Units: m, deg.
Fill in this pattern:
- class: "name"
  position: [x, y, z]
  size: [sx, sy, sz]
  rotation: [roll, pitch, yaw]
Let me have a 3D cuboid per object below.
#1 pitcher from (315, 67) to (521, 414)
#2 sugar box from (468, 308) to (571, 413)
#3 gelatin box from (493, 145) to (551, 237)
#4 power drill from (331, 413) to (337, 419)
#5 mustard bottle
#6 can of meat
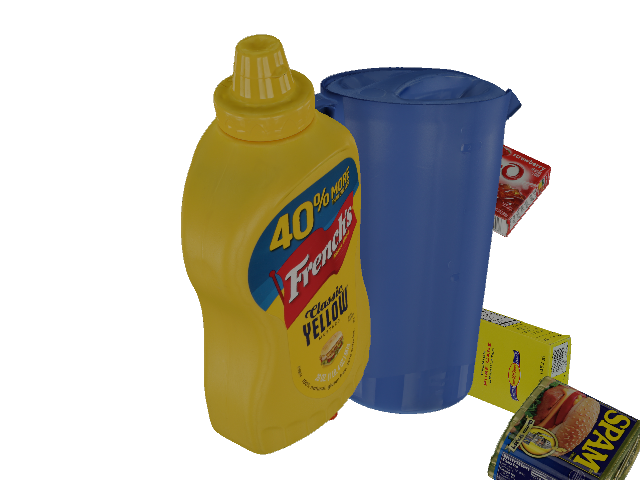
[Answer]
- class: "pitcher"
  position: [0.054, 0.000, 0.777]
  size: [0.149, 0.243, 0.144]
  rotation: [9, 20, 20]
- class: "sugar box"
  position: [0.187, 0.128, 1.169]
  size: [0.048, 0.093, 0.177]
  rotation: [-10, 18, -44]
- class: "gelatin box"
  position: [0.151, -0.054, 0.967]
  size: [0.089, 0.073, 0.030]
  rotation: [30, -27, 26]
- class: "power drill"
  position: [-0.022, 0.070, 1.039]
  size: [0.057, 0.188, 0.184]
  rotation: [-7, 15, 3]
- class: "mustard bottle"
  position: [-0.018, -0.001, 0.473]
  size: [0.058, 0.192, 0.096]
  rotation: [23, 45, 32]
- class: "can of meat"
  position: [0.185, 0.157, 0.799]
  size: [0.084, 0.057, 0.101]
  rotation: [25, 41, 26]
